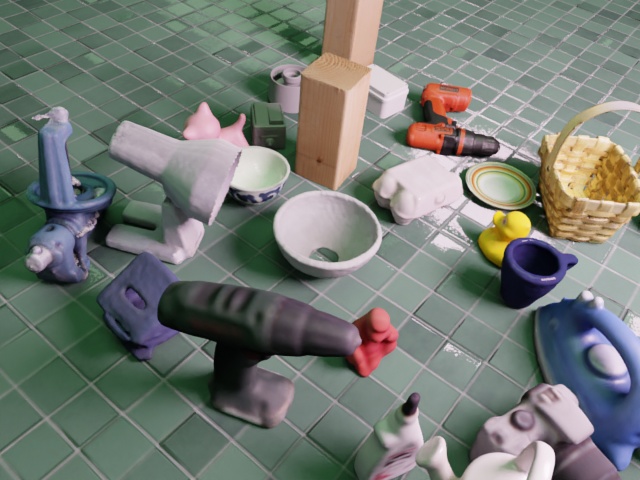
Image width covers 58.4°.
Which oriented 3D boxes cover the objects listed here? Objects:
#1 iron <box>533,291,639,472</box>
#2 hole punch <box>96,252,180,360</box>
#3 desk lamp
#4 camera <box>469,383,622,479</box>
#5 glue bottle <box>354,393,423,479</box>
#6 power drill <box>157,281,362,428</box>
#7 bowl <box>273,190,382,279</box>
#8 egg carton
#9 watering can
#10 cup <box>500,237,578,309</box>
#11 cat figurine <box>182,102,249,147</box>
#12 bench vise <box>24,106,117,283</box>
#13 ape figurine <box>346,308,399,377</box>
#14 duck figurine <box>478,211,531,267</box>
[{"bbox_3d":[0.370,0.154,0.750,0.119,0.141,0.258,-7,48,-14],"label":"iron"},{"bbox_3d":[-0.237,0.087,0.767,0.108,0.091,0.101,38,53,26],"label":"hole punch"},{"bbox_3d":[-0.216,-0.067,0.832,0.203,0.213,0.118,12,46,5],"label":"desk lamp"},{"bbox_3d":[0.275,0.251,0.672,0.143,0.101,0.136,-21,53,-25],"label":"camera"},{"bbox_3d":[0.085,0.215,0.631,0.078,0.173,0.037,-16,50,-21],"label":"glue bottle"},{"bbox_3d":[-0.073,0.131,0.666,0.229,0.208,0.076,17,47,9],"label":"power drill"},{"bbox_3d":[0.008,0.003,0.891,0.167,0.075,0.167,4,46,-4],"label":"bowl"},{"bbox_3d":[0.173,-0.088,1.003,0.151,0.069,0.107,-24,54,-27],"label":"egg carton"},{"bbox_3d":[0.179,0.268,0.579,0.172,0.194,0.101,12,46,4],"label":"watering can"},{"bbox_3d":[0.323,0.056,0.868,0.118,0.095,0.091,-5,47,-12],"label":"cup"},{"bbox_3d":[-0.188,-0.191,1.020,0.128,0.118,0.067,-19,51,-23],"label":"cat figurine"},{"bbox_3d":[-0.351,-0.059,0.801,0.122,0.220,0.207,-7,48,-14],"label":"bench vise"},{"bbox_3d":[0.070,0.127,0.769,0.078,0.092,0.076,-5,47,-12],"label":"ape figurine"},{"bbox_3d":[0.316,-0.004,0.931,0.078,0.086,0.104,-29,56,-30],"label":"duck figurine"}]
